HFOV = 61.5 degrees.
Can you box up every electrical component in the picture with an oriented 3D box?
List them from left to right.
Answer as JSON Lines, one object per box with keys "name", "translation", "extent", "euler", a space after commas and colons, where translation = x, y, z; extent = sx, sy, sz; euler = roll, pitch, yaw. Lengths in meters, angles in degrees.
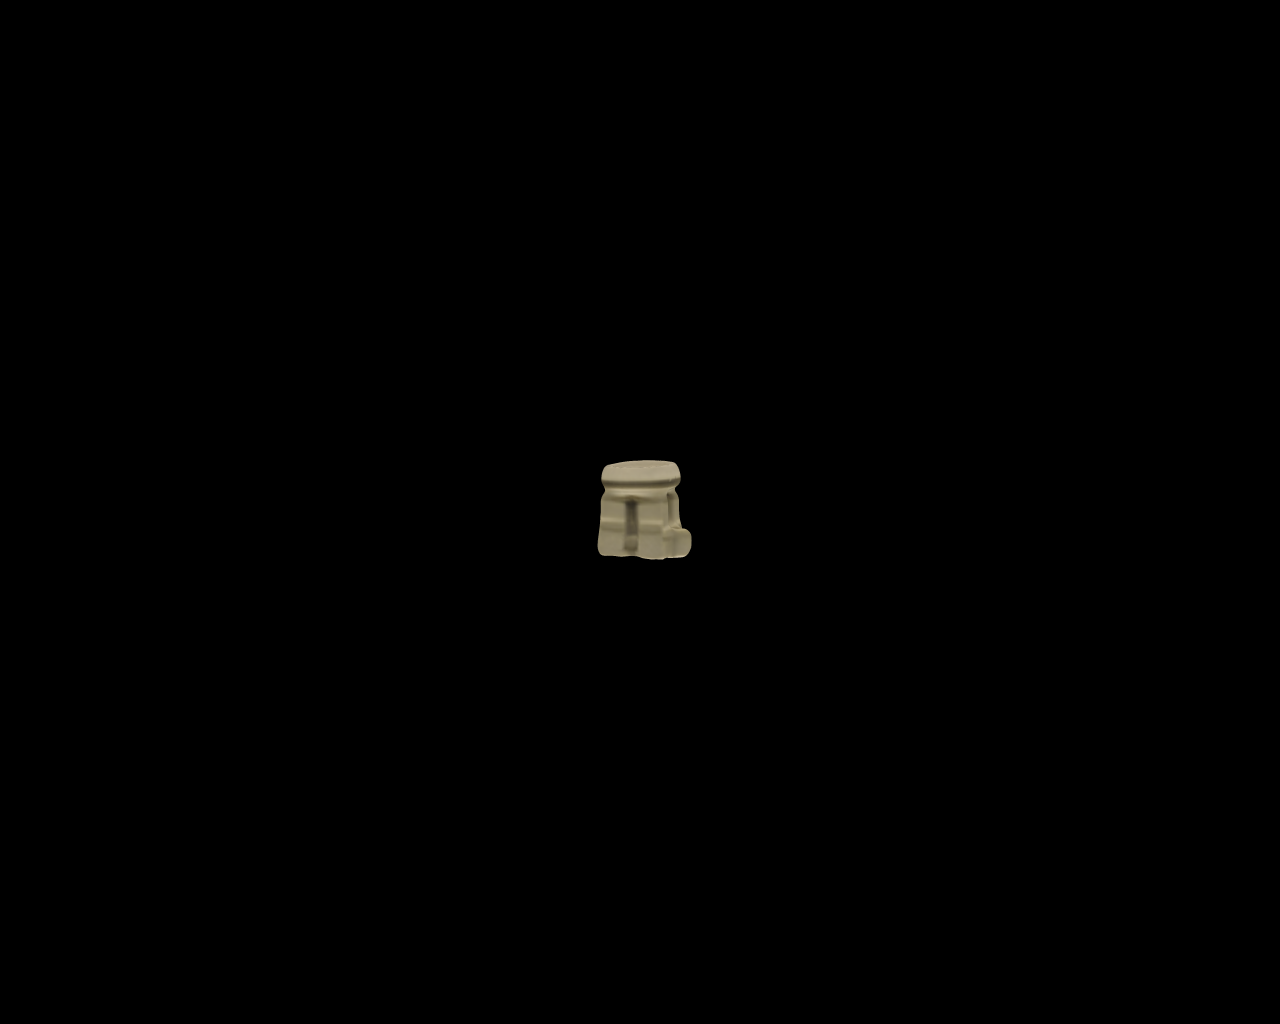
{"name": "electrical component", "translation": [0.001, -0.003, 0.650], "extent": [0.066, 0.055, 0.048], "euler": [2, 8, 18]}
